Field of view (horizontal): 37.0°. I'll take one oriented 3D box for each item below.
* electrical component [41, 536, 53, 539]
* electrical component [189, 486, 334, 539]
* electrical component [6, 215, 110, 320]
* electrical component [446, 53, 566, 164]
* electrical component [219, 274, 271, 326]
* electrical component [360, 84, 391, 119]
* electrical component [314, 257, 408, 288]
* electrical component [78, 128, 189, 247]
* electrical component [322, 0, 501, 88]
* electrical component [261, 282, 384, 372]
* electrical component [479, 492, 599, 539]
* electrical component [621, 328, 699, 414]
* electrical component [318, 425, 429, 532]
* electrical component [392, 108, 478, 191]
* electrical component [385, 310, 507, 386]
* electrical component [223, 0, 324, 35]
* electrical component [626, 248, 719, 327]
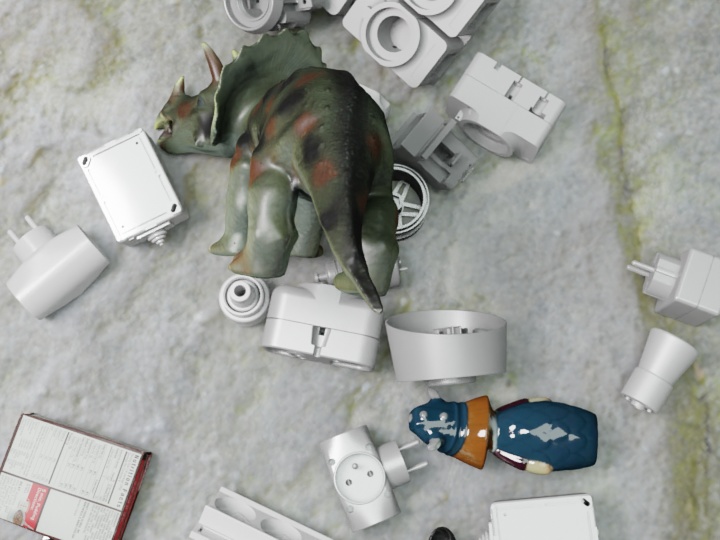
[{"bbox_3d":[-0.252,0.320,0.847,0.105,0.060,0.186,23,80,5],"label":"electrical component"},{"bbox_3d":[-0.074,0.233,0.860,0.121,0.079,0.063,24,102,5],"label":"electrical component"},{"bbox_3d":[-0.269,-0.011,0.921,0.077,0.044,0.079,-41,81,-7],"label":"electrical component"},{"bbox_3d":[0.124,-0.137,0.939,0.089,0.050,0.055,32,81,6],"label":"electrical component"},{"bbox_3d":[-0.097,0.023,0.903,0.043,0.062,0.043,0,79,0],"label":"electrical component"},{"bbox_3d":[-0.004,-0.128,0.942,0.043,0.043,0.062,29,82,6],"label":"electrical component"},{"bbox_3d":[0.000,0.000,0.918,0.078,0.040,0.040,-11,79,-2],"label":"electrical component"},{"bbox_3d":[-0.190,-0.063,0.926,0.062,0.061,0.096,-26,88,-3],"label":"electrical component"},{"bbox_3d":[0.018,-0.259,0.935,0.186,0.060,0.105,43,116,8],"label":"electrical component"},{"bbox_3d":[-0.030,0.046,0.902,0.095,0.053,0.059,11,79,3],"label":"electrical component"},{"bbox_3d":[0.142,0.215,0.867,0.096,0.061,0.061,-7,79,7],"label":"electrical component"},{"bbox_3d":[0.248,0.087,0.899,0.044,0.044,0.065,31,85,6],"label":"electrical component"},{"bbox_3d":[0.016,0.164,0.883,0.079,0.044,0.077,-21,79,-4],"label":"electrical component"},{"bbox_3d":[0.063,-0.101,0.924,0.064,0.081,0.042,42,82,-15],"label":"electrical component"},{"bbox_3d":[0.072,0.061,0.879,0.099,0.099,0.064,-5,85,0],"label":"electrical component"},{"bbox_3d":[-0.079,-0.231,0.917,0.078,0.057,0.058,1,103,30],"label":"electrical component"},{"bbox_3d":[0.262,0.009,0.901,0.077,0.065,0.047,21,80,5],"label":"electrical component"}]
